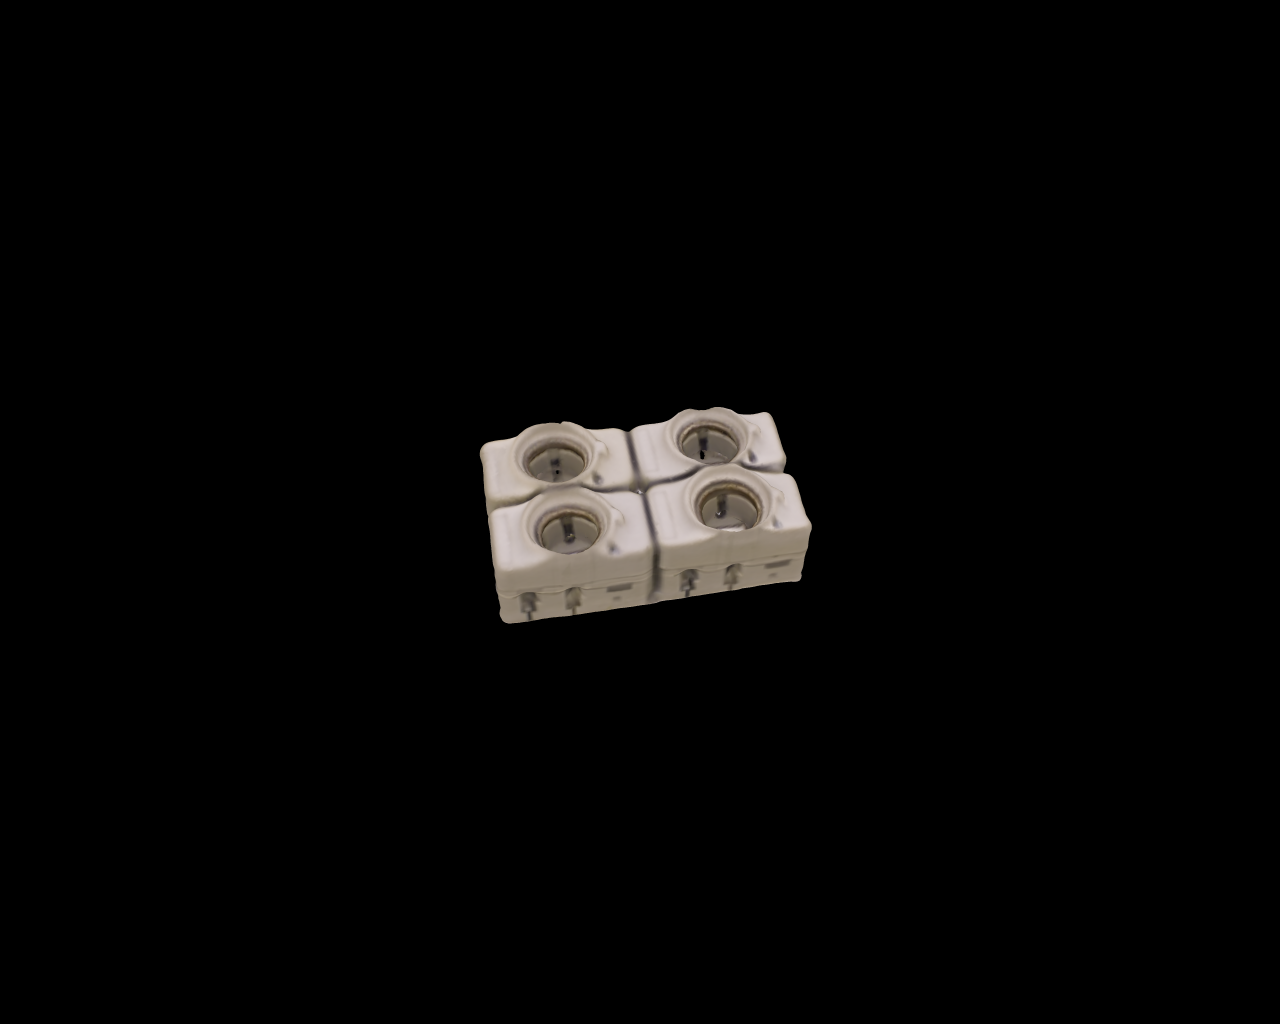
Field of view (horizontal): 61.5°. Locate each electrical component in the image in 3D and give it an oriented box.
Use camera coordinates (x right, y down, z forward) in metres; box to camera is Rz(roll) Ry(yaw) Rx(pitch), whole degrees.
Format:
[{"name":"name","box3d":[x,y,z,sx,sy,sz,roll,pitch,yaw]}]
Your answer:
[{"name":"electrical component","box3d":[0.001,-0.003,0.650,0.186,0.105,0.060,-7,-40,-6]}]
